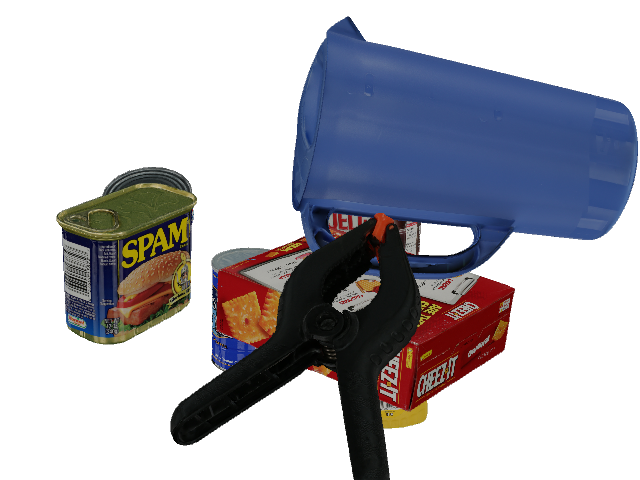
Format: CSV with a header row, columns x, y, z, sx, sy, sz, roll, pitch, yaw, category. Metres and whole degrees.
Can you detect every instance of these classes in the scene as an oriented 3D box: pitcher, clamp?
x,y,z,sx,sy,sz,roll,pitch,yaw,category
0.101,-0.059,0.791,0.242,0.149,0.145,9,31,-7,pitcher
0.012,0.061,0.570,0.120,0.171,0.039,26,-26,21,clamp

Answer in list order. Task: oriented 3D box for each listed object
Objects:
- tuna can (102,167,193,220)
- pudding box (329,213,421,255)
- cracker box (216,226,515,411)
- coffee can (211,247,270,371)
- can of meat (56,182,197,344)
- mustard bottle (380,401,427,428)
x,y,z,sx,sy,sz,roll,pitch,yaw,category
-0.165,-0.032,1.029,0.086,0.034,0.086,0,42,0,tuna can
0.055,-0.014,1.169,0.114,0.090,0.039,12,21,32,pudding box
0.039,0.063,0.955,0.214,0.072,0.163,19,26,34,cracker box
-0.092,0.092,1.400,0.103,0.140,0.103,2,20,-1,coffee can
-0.134,0.015,0.747,0.058,0.084,0.101,17,26,29,can of meat
0.079,0.132,1.294,0.096,0.192,0.058,-3,19,3,mustard bottle
